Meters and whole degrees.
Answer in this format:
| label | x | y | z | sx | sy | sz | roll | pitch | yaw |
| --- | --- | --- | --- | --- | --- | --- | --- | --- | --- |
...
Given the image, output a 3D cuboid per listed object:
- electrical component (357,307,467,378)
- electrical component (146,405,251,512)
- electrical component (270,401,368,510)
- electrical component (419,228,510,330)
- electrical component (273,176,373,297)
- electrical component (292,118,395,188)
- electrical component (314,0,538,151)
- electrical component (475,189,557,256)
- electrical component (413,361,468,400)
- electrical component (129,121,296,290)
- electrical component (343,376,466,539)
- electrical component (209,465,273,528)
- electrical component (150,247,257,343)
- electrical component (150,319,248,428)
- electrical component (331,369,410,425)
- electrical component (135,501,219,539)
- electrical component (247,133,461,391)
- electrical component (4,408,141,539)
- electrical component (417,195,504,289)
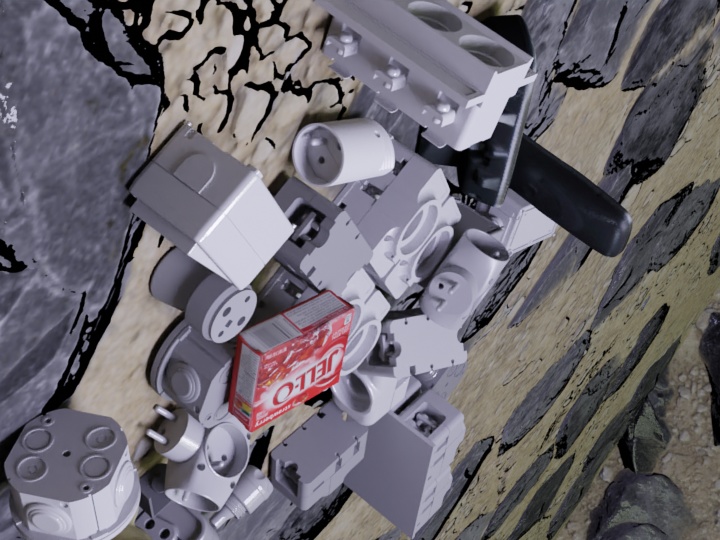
| label | x | y | z | sx | sy | sz | roll | pitch | yaw |
| --- | --- | --- | --- | --- | --- | --- | --- | --- | --- |
| electrical component | 0.042 | 0.062 | 0.942 | 0.089 | 0.056 | 0.050 | -8 | 95 | -41 |
| electrical component | -0.125 | 0.128 | 0.798 | 0.079 | 0.044 | 0.077 | 39 | 53 | -34 |
| electrical component | -0.040 | 0.180 | 1.035 | 0.089 | 0.050 | 0.055 | -38 | 151 | -34 |
| electrical component | 0.081 | 0.013 | 0.886 | 0.077 | 0.044 | 0.079 | -57 | 172 | 27 |
| electrical component | -0.036 | -0.022 | 0.763 | 0.050 | 0.056 | 0.089 | -52 | 157 | -7 |
| electrical component | -0.006 | -0.084 | 0.752 | 0.081 | 0.043 | 0.043 | -18 | 137 | -54 |
| electrical component | 0.037 | -0.133 | 0.669 | 0.079 | 0.121 | 0.063 | -28 | 149 | -46 |
| electrical component | 0.152 | -0.060 | 1.070 | 0.096 | 0.061 | 0.061 | -23 | 142 | -38 |
| electrical component | 0.074 | 0.108 | 1.152 | 0.080 | 0.051 | 0.080 | -42 | 154 | -26 |
| electrical component | -0.087 | -0.031 | 0.646 | 0.061 | 0.062 | 0.096 | -50 | 156 | -9 |
| electrical component | 0.043 | 0.187 | 1.132 | 0.060 | 0.105 | 0.186 | -39 | 152 | -32 |
| electrical component | -0.109 | 0.205 | 0.959 | 0.061 | 0.035 | 0.035 | -43 | 154 | -20 |
| electrical component | -0.100 | 0.015 | 0.692 | 0.045 | 0.055 | 0.045 | -42 | 154 | -26 |
| electrical component | -0.104 | 0.067 | 0.760 | 0.080 | 0.051 | 0.080 | -42 | 154 | -26 |
| electrical component | 0.010 | 0.098 | 1.013 | 0.059 | 0.054 | 0.095 | -35 | 150 | -37 |
| electrical component | -0.163 | 0.235 | 0.871 | 0.095 | 0.054 | 0.059 | -47 | 156 | -18 |
| electrical component | 0.000 | 0.000 | 0.855 | 0.186 | 0.060 | 0.105 | -52 | 157 | -7 |
| electrical component | -0.179 | 0.130 | 0.669 | 0.080 | 0.080 | 0.051 | -37 | 145 | -36 |
| electrical component | 0.081 | -0.022 | 0.974 | 0.096 | 0.062 | 0.061 | -21 | 140 | -51 |
